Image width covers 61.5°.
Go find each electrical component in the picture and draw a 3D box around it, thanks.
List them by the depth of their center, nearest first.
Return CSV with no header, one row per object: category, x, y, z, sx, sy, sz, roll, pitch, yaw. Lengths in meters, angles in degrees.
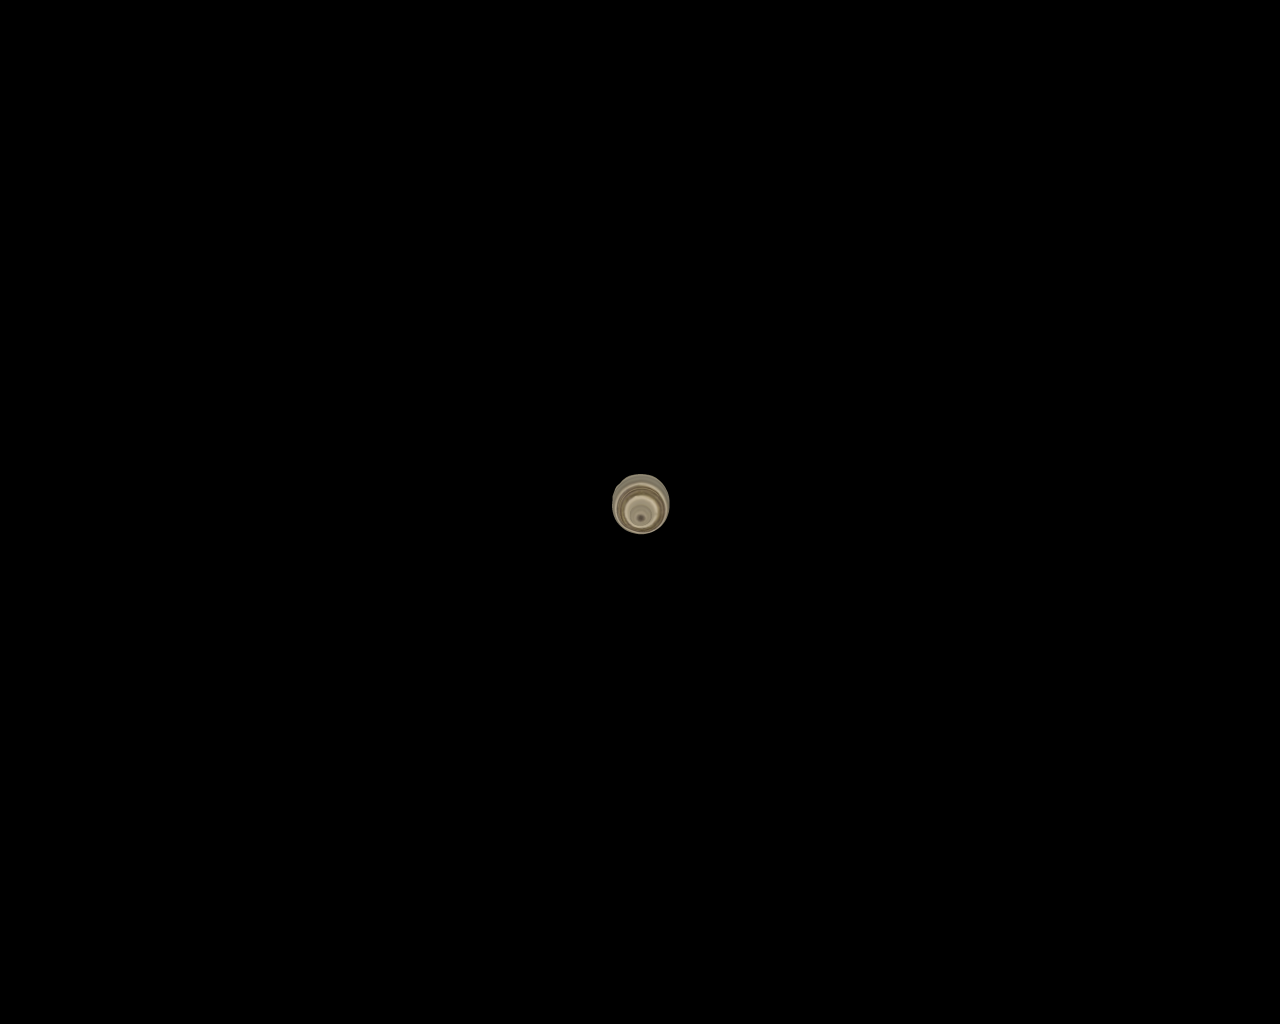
electrical component,0.001,-0.003,0.650,0.035,0.035,0.061,0,12,0
